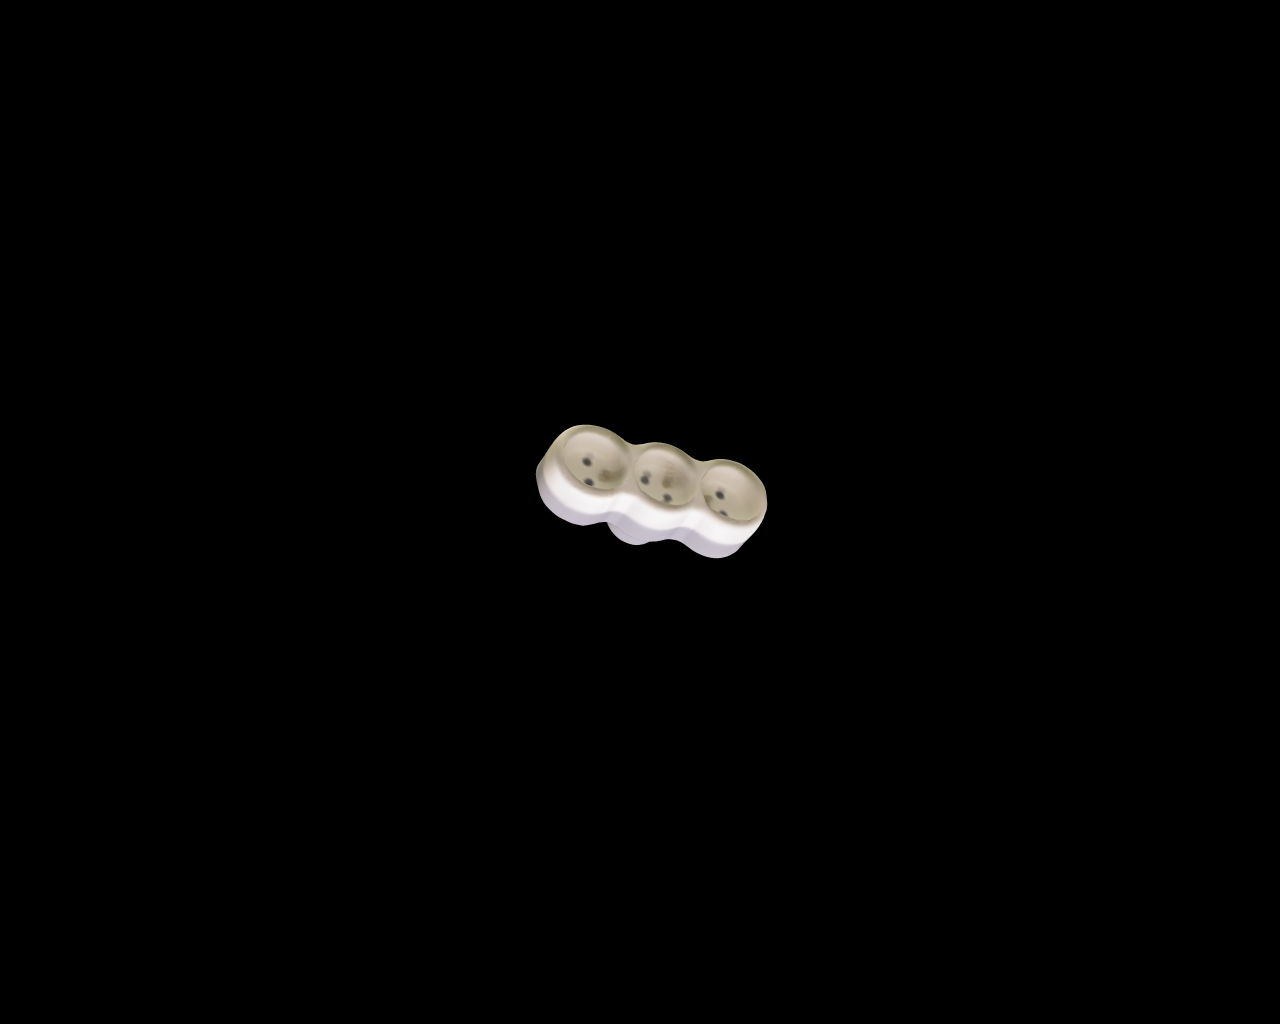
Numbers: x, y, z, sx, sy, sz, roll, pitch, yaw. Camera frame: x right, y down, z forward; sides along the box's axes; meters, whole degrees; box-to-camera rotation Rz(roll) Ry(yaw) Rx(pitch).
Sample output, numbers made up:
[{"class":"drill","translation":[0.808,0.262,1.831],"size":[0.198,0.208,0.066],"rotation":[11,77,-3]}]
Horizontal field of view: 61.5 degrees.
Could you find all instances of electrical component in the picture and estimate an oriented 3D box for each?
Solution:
[{"class":"electrical component","translation":[0.001,-0.003,0.650],"size":[0.138,0.052,0.073],"rotation":[14,-36,-20]}]
